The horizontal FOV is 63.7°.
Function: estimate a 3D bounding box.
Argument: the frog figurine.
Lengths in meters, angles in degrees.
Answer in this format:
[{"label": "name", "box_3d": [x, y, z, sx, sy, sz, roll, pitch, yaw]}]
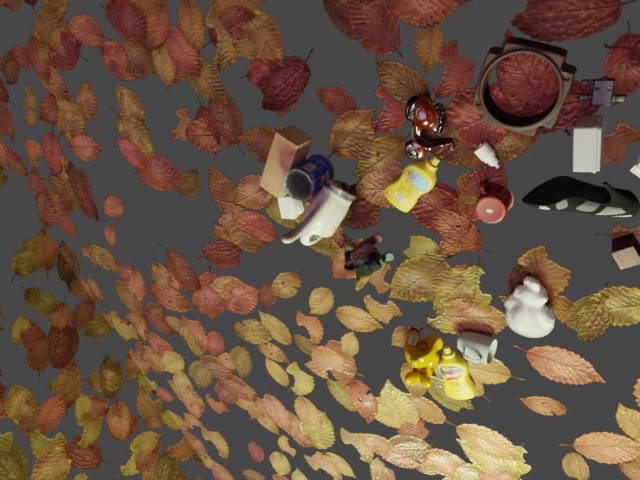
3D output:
[{"label": "frog figurine", "box_3d": [0.586, 0.188, 1.428, 0.139, 0.124, 0.155, 34, 143, 35]}]

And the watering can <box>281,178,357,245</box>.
[{"label": "watering can", "box_3d": [0.005, -0.076, 1.517, 0.104, 0.348, 0.222, 34, 102, 13]}]
